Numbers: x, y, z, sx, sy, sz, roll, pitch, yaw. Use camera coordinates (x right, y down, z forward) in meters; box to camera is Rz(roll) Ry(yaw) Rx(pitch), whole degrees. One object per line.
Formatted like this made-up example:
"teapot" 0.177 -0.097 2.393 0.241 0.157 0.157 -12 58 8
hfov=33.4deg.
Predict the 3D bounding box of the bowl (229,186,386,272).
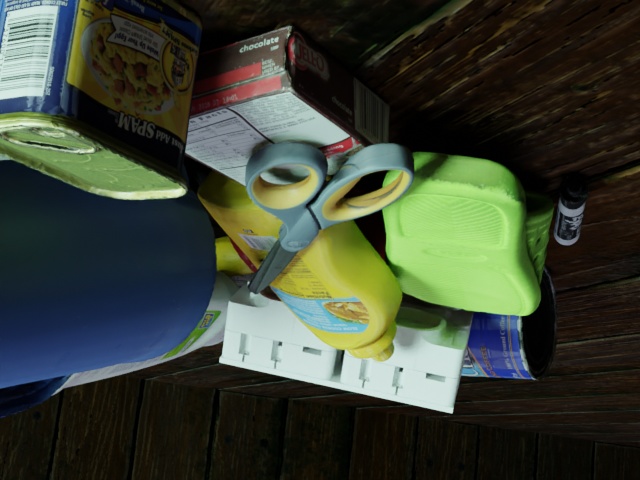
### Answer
"bowl" -0.005 0.001 0.820 0.162 0.055 0.162 6 168 1

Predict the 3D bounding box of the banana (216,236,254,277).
"banana" -0.096 0.031 0.993 0.069 0.037 0.198 38 149 -23

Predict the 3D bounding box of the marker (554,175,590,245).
"marker" 0.170 -0.019 0.724 0.020 0.020 0.121 4 167 11

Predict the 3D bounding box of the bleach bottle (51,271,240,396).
"bleach bottle" -0.139 0.068 0.877 0.103 0.068 0.250 -46 160 18

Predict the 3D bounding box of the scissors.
"scissors" -0.026 -0.009 0.607 0.096 0.016 0.202 13 152 -32

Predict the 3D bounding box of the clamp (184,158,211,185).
"clamp" -0.169 -0.022 0.736 0.171 0.120 0.039 13 -149 -14

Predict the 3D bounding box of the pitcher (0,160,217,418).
"pitcher" -0.171 0.026 0.570 0.145 0.149 0.242 -11 179 23

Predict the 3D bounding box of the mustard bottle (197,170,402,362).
"mustard bottle" 0.003 0.021 0.722 0.096 0.058 0.191 4 142 40

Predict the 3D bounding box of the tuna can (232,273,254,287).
"tuna can" -0.076 0.044 1.093 0.086 0.034 0.086 6 167 1

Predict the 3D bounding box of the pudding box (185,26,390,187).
"pudding box" -0.026 -0.064 0.556 0.090 0.039 0.113 -10 159 27

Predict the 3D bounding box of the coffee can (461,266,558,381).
"coffee can" 0.130 0.072 0.957 0.141 0.103 0.102 -1 165 30

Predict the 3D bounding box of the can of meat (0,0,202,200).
"can of meat" -0.099 -0.072 0.473 0.058 0.084 0.102 -1 165 30
